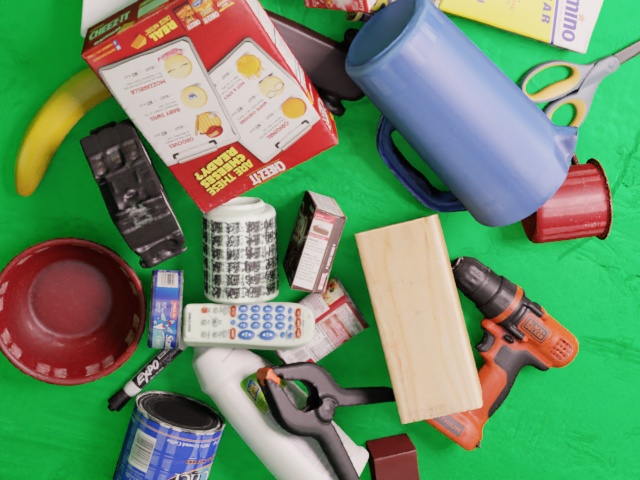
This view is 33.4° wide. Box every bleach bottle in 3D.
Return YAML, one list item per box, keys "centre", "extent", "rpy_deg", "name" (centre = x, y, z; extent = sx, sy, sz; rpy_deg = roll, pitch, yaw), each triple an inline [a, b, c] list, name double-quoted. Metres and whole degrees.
- centre: [-0.057, 0.185, 1.188]
  extent: [0.068, 0.102, 0.251]
  rpy_deg: [-34, 100, 36]
  name: "bleach bottle"

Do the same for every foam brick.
- centre: [0.087, 0.274, 1.248]
  extent: [0.053, 0.051, 0.078]
  rpy_deg: [-10, 106, -6]
  name: "foam brick"

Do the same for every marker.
- centre: [-0.190, 0.147, 1.186]
  extent: [0.121, 0.020, 0.020]
  rpy_deg: [-43, 107, 3]
  name: "marker"

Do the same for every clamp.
- centre: [0.002, 0.193, 1.147]
  extent: [0.171, 0.039, 0.120]
  rpy_deg: [24, 67, -23]
  name: "clamp"

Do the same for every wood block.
- centre: [0.108, 0.082, 1.151]
  extent: [0.090, 0.090, 0.206]
  rpy_deg: [-14, 90, 8]
  name: "wood block"

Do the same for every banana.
- centre: [-0.250, -0.127, 1.099]
  extent: [0.198, 0.037, 0.069]
  rpy_deg: [-37, 106, 1]
  name: "banana"

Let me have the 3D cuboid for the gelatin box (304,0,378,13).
- centre: [0.014, -0.270, 1.050]
  extent: [0.073, 0.030, 0.089]
  rpy_deg: [11, 138, 26]
  name: "gelatin box"

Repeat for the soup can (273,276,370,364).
- centre: [-0.005, 0.096, 1.180]
  extent: [0.102, 0.068, 0.068]
  rpy_deg: [-34, 107, 0]
  name: "soup can"

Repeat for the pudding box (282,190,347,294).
- centre: [-0.007, 0.002, 1.134]
  extent: [0.039, 0.113, 0.090]
  rpy_deg: [15, 100, -11]
  name: "pudding box"

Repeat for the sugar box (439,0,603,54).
- centre: [0.214, -0.267, 1.142]
  extent: [0.176, 0.048, 0.093]
  rpy_deg: [13, 101, -12]
  name: "sugar box"

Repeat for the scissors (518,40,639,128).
- centre: [0.320, -0.176, 1.198]
  extent: [0.201, 0.016, 0.096]
  rpy_deg: [-14, 108, -6]
  name: "scissors"

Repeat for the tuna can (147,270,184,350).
- centre: [-0.165, 0.074, 1.137]
  extent: [0.033, 0.086, 0.086]
  rpy_deg: [4, 103, -9]
  name: "tuna can"

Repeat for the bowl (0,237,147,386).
- centre: [-0.266, 0.070, 1.135]
  extent: [0.162, 0.055, 0.162]
  rpy_deg: [-2, 104, -10]
  name: "bowl"

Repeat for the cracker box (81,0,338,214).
- centre: [-0.105, -0.152, 1.056]
  extent: [0.164, 0.072, 0.213]
  rpy_deg: [-26, 124, 14]
  name: "cracker box"

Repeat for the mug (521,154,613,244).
- centre: [0.268, -0.052, 1.189]
  extent: [0.081, 0.093, 0.117]
  rpy_deg: [-8, 74, -3]
  name: "mug"

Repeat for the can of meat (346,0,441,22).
- centre: [0.082, -0.268, 1.113]
  extent: [0.083, 0.057, 0.102]
  rpy_deg: [12, 102, -15]
  name: "can of meat"

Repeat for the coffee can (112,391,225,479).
- centre: [-0.172, 0.250, 1.171]
  extent: [0.102, 0.103, 0.140]
  rpy_deg: [15, 100, -13]
  name: "coffee can"

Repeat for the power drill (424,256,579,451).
- centre: [0.179, 0.133, 1.227]
  extent: [0.184, 0.057, 0.188]
  rpy_deg: [38, 96, -11]
  name: "power drill"

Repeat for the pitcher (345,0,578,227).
- centre: [0.132, -0.129, 1.101]
  extent: [0.242, 0.145, 0.149]
  rpy_deg: [41, 85, -27]
  name: "pitcher"
